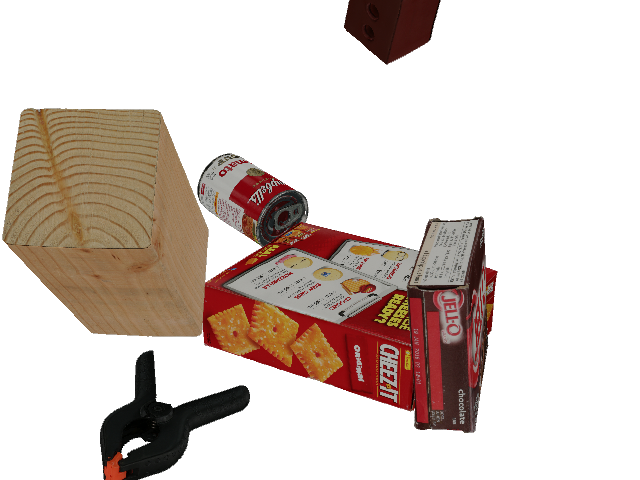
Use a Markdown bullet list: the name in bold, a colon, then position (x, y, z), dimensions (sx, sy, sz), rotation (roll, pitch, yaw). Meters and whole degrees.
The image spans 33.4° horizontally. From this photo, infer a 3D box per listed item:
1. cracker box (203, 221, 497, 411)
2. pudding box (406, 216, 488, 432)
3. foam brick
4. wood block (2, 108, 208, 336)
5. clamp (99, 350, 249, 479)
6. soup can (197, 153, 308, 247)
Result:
- **cracker box**: position (0.026, 0.062, 0.954), dimensions (0.214, 0.072, 0.163), rotation (15, 29, 29)
- **pudding box**: position (0.077, 0.046, 0.626), dimensions (0.039, 0.090, 0.113), rotation (0, 21, 11)
- **foam brick**: position (0.058, -0.186, 0.822), dimensions (0.051, 0.053, 0.078), rotation (-34, -24, -27)
- **wood block**: position (-0.137, -0.003, 0.729), dimensions (0.090, 0.091, 0.206), rotation (1, -19, 3)
- **clamp**: position (-0.158, 0.162, 0.994), dimensions (0.120, 0.039, 0.171), rotation (18, 29, 25)
- **soup can**: position (-0.071, -0.041, 1.103), dimensions (0.102, 0.068, 0.068), rotation (33, 21, 37)
